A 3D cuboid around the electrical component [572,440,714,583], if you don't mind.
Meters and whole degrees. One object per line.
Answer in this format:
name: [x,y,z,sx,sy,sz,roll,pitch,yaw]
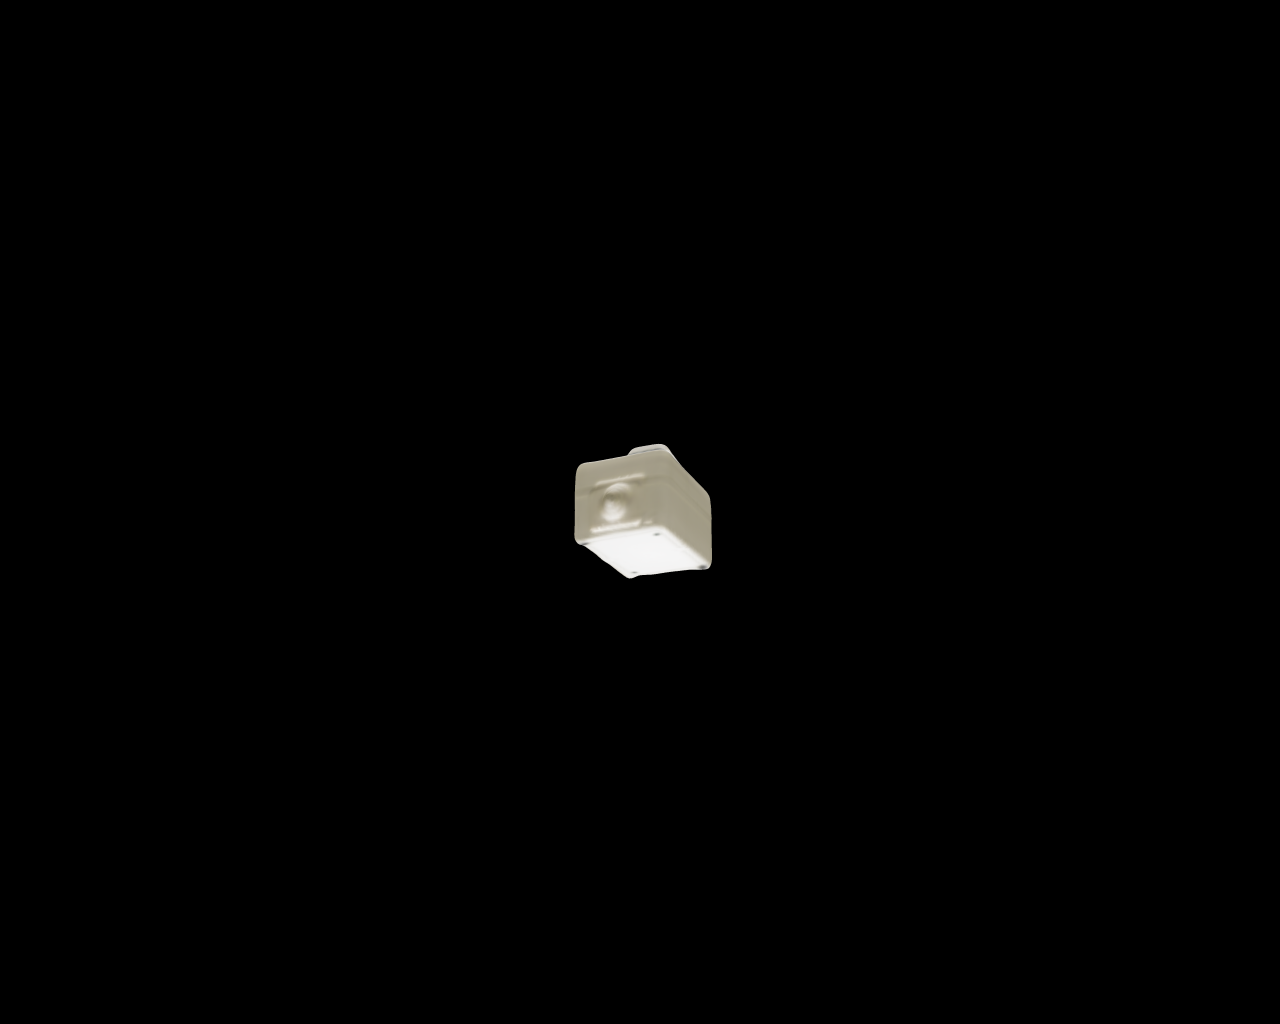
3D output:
electrical component: [0.001,-0.003,0.650,0.062,0.061,0.096,-9,-24,22]
